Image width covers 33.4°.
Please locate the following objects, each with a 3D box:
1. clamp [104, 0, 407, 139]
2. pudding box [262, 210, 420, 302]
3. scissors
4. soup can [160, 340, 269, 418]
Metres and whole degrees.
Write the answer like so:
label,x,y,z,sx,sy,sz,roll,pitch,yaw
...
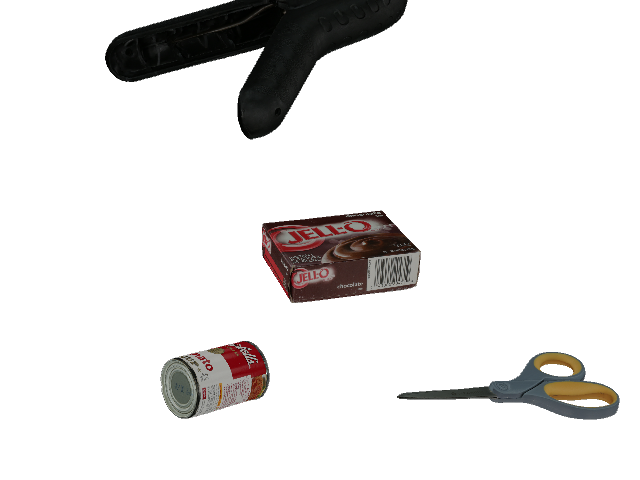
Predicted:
label,x,y,z,sx,sy,sz,roll,pitch,yaw
clamp,-0.010,-0.106,0.530,0.171,0.039,0.120,-32,47,-19
pudding box,0.015,0.012,0.892,0.113,0.039,0.090,-5,26,-17
scissors,0.163,0.123,0.946,0.201,0.016,0.096,8,27,-5
soup can,-0.116,0.153,1.174,0.102,0.068,0.069,-9,6,-44
